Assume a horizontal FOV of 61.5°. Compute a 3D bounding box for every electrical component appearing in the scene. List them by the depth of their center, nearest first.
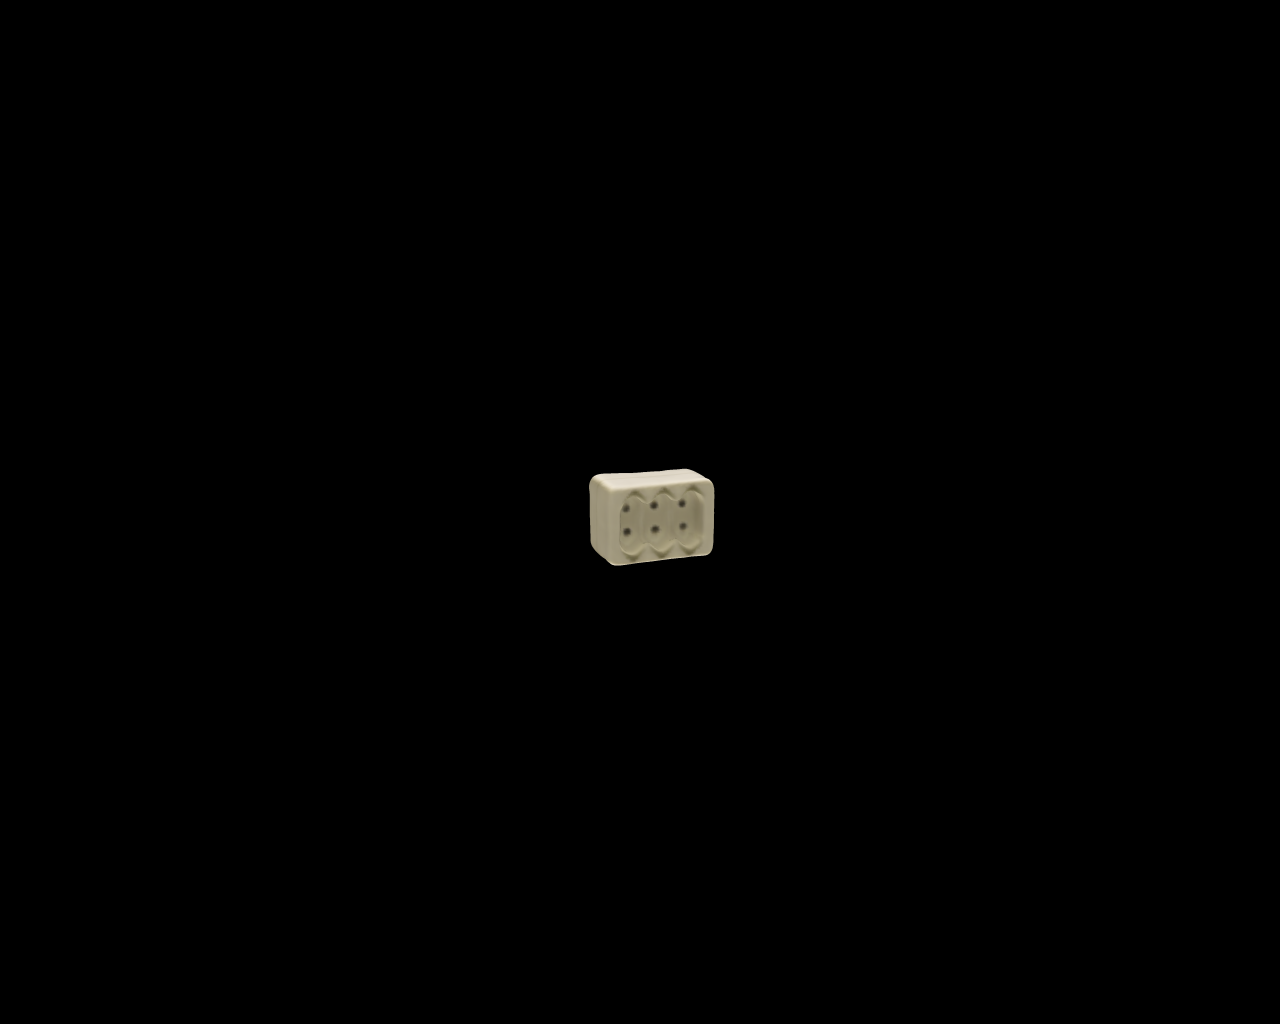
[{"bbox_3d":[0.001,-0.003,0.650,0.066,0.047,0.077,-5,16,-18],"label":"electrical component"}]
